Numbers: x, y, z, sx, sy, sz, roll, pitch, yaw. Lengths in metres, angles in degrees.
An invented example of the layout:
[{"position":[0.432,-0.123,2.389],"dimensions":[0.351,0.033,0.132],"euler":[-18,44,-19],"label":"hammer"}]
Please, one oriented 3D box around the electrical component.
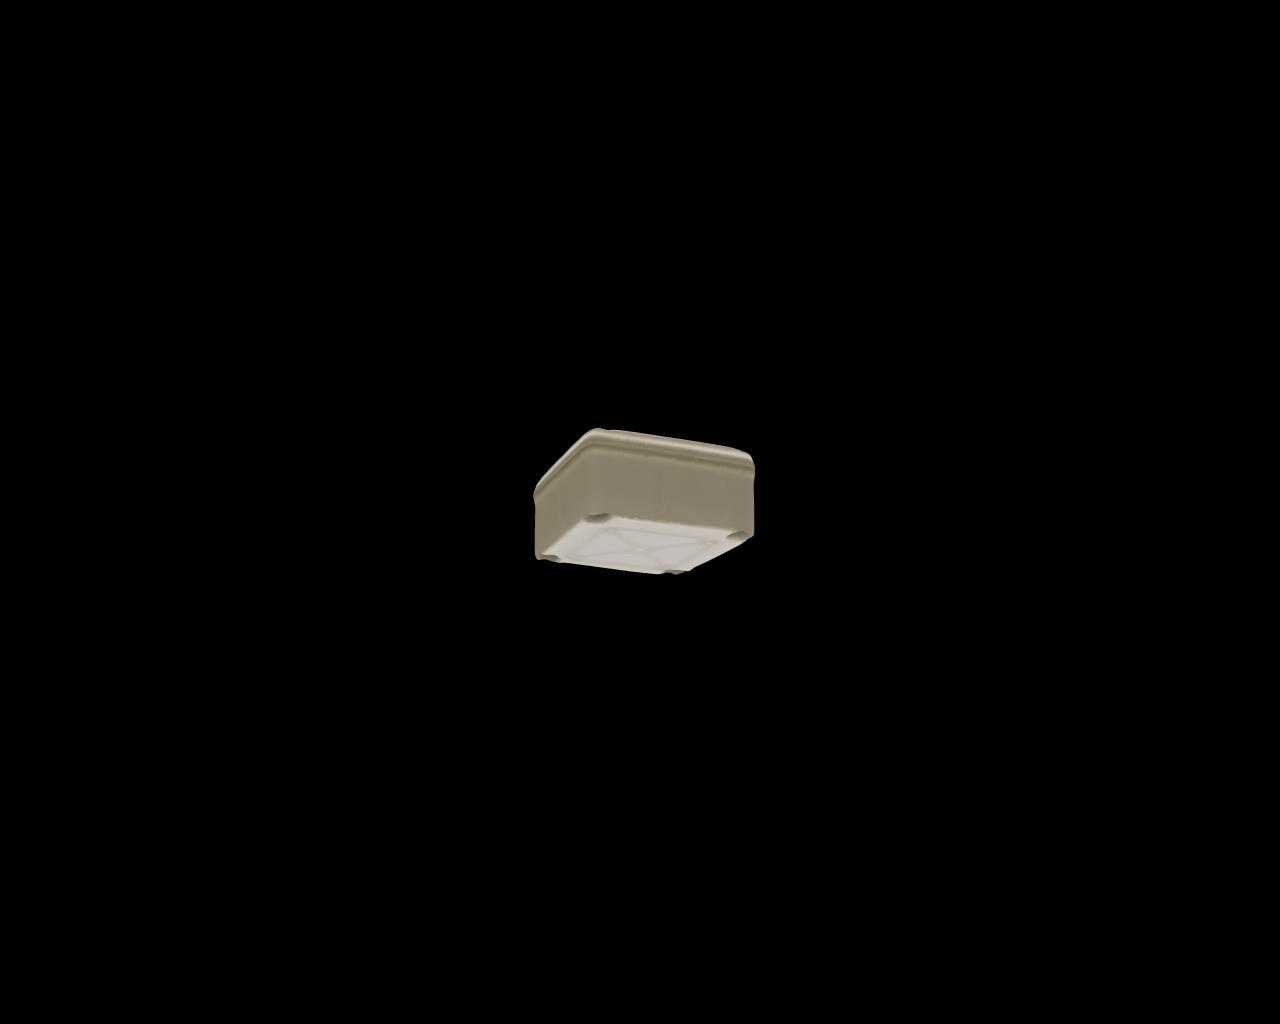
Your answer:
[{"position":[0.001,-0.003,0.650],"dimensions":[0.109,0.056,0.108],"euler":[8,-20,-22],"label":"electrical component"}]
